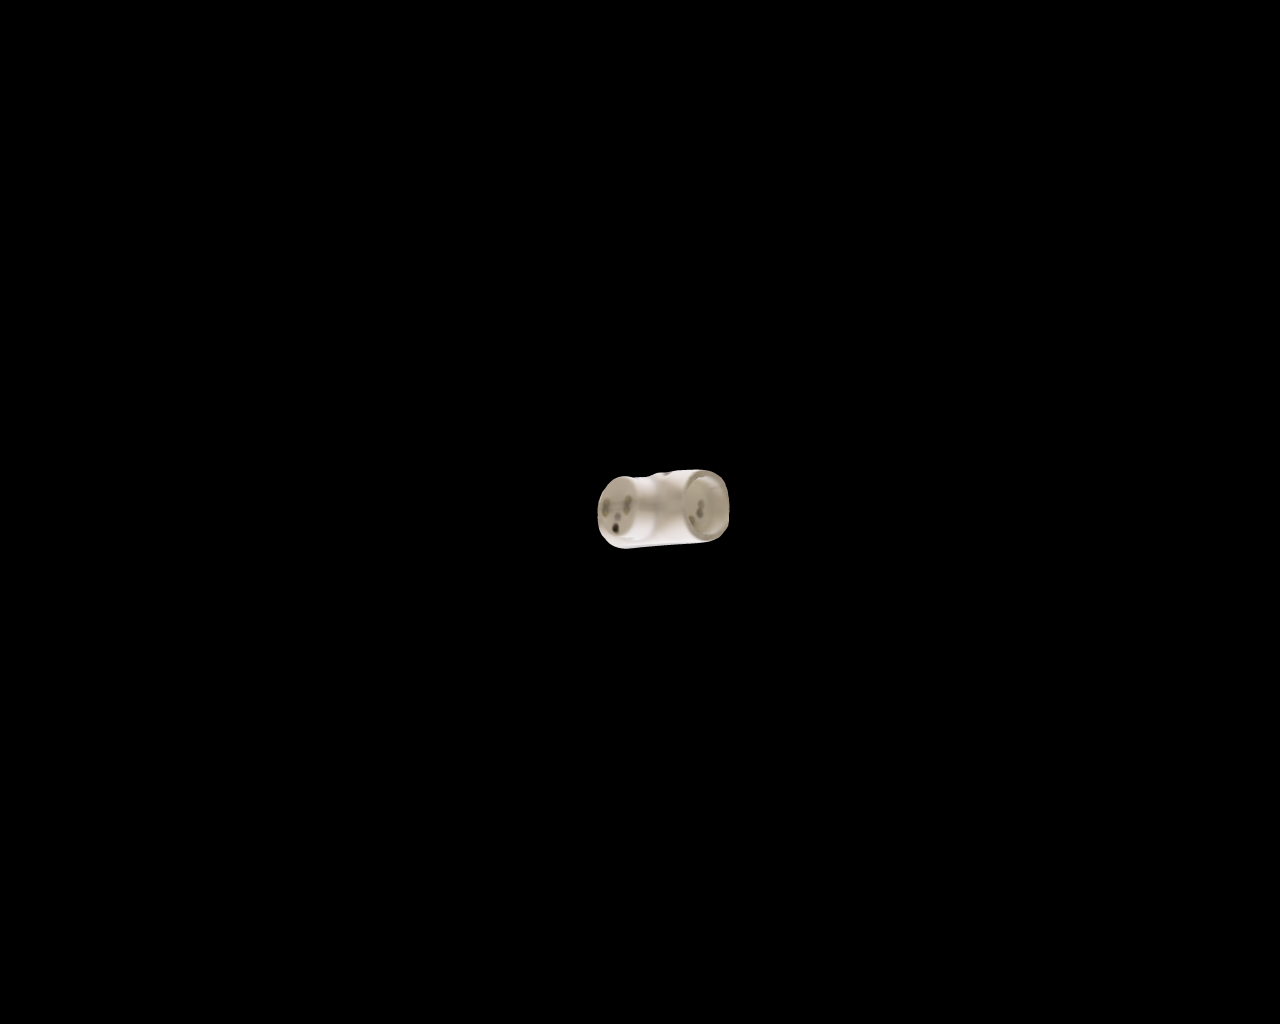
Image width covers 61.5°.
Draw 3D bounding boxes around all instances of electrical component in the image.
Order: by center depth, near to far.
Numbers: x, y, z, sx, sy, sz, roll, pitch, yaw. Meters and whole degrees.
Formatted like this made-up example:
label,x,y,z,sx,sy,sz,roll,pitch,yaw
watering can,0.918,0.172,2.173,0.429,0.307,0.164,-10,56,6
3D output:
label,x,y,z,sx,sy,sz,roll,pitch,yaw
electrical component,0.001,-0.003,0.650,0.079,0.044,0.077,6,-9,-43
